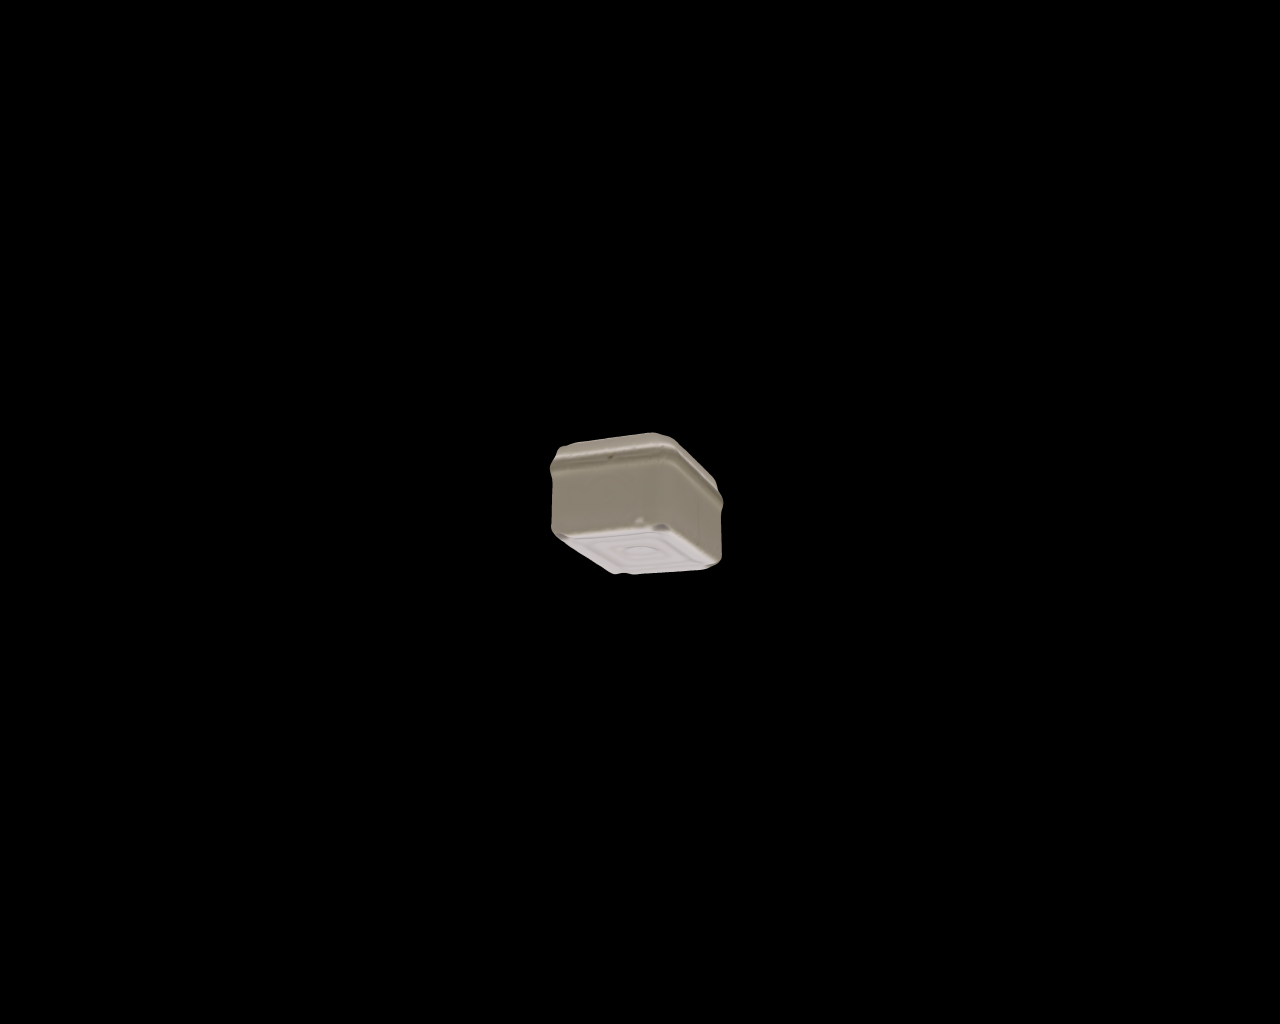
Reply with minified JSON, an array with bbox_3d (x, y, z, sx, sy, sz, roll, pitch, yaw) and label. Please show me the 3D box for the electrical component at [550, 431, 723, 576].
[{"bbox_3d":[0.001,-0.003,0.650,0.078,0.057,0.113,-6,-17,19],"label":"electrical component"}]
